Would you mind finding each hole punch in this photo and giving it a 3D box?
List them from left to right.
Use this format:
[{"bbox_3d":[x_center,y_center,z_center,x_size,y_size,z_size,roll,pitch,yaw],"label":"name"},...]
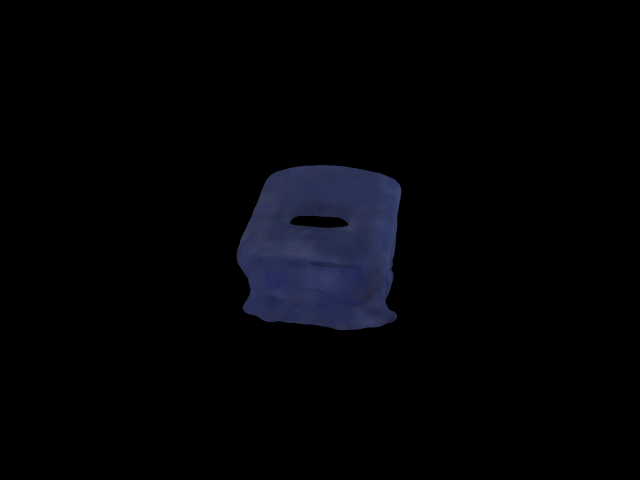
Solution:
[{"bbox_3d":[0.004,0.001,0.400,0.108,0.091,0.101,4,20,11],"label":"hole punch"}]
